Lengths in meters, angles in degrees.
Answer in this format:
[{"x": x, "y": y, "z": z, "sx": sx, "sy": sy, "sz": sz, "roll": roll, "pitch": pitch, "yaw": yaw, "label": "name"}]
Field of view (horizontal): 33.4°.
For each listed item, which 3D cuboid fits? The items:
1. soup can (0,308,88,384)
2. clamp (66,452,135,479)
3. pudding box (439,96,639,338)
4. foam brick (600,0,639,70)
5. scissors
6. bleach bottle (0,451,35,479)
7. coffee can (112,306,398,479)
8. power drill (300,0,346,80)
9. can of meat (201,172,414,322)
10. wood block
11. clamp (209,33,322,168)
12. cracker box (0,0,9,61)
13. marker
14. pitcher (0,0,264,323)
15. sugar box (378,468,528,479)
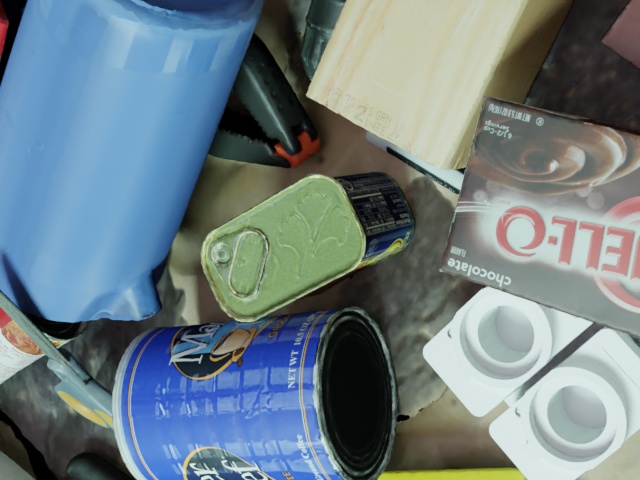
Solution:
[{"x": -0.222, "y": 0.061, "z": 0.750, "sx": 0.102, "sy": 0.068, "sz": 0.068, "roll": -32, "pitch": 81, "yaw": 27, "label": "soup can"}, {"x": -0.107, "y": 0.194, "z": 0.724, "sx": 0.172, "sy": 0.039, "sz": 0.120, "roll": -18, "pitch": 93, "yaw": 30, "label": "clamp"}, {"x": 0.123, "y": -0.012, "z": 0.509, "sx": 0.114, "sy": 0.039, "sz": 0.090, "roll": 19, "pitch": 104, "yaw": 24, "label": "pudding box"}, {"x": 0.189, "y": -0.097, "z": 0.527, "sx": 0.078, "sy": 0.052, "sz": 0.051, "roll": 41, "pitch": 112, "yaw": 17, "label": "foam brick"}, {"x": -0.170, "y": 0.081, "z": 0.687, "sx": 0.096, "sy": 0.201, "sz": 0.016, "roll": 10, "pitch": 57, "yaw": 45, "label": "scissors"}, {"x": -0.213, "y": 0.208, "z": 0.746, "sx": 0.251, "sy": 0.067, "sz": 0.102, "roll": 21, "pitch": 107, "yaw": 32, "label": "bleach bottle"}, {"x": -0.038, "y": 0.097, "z": 0.639, "sx": 0.140, "sy": 0.102, "sz": 0.103, "roll": -8, "pitch": 92, "yaw": 27, "label": "coffee can"}, {"x": -0.029, "y": -0.200, "z": 0.628, "sx": 0.188, "sy": 0.057, "sz": 0.184, "roll": 25, "pitch": 110, "yaw": 21, "label": "power drill"}, {"x": -0.004, "y": 0.001, "z": 0.621, "sx": 0.102, "sy": 0.083, "sz": 0.057, "roll": -29, "pitch": 83, "yaw": 27, "label": "can of meat"}, {"x": 0.086, "y": -0.149, "z": 0.553, "sx": 0.090, "sy": 0.090, "sz": 0.206, "roll": 31, "pitch": 109, "yaw": 20, "label": "wood block"}, {"x": -0.092, "y": -0.108, "z": 0.668, "sx": 0.210, "sy": 0.036, "sz": 0.165, "roll": 42, "pitch": 139, "yaw": 7, "label": "clamp"}, {"x": -0.256, "y": -0.091, "z": 0.639, "sx": 0.214, "sy": 0.071, "sz": 0.164, "roll": -62, "pitch": 42, "yaw": 35, "label": "cracker box"}, {"x": 0.079, "y": -0.035, "z": 0.610, "sx": 0.121, "sy": 0.020, "sz": 0.020, "roll": 34, "pitch": 110, "yaw": 20, "label": "marker"}, {"x": -0.126, "y": -0.077, "z": 0.601, "sx": 0.149, "sy": 0.145, "sz": 0.243, "roll": 16, "pitch": 138, "yaw": -15, "label": "pitcher"}, {"x": 0.043, "y": 0.184, "z": 0.625, "sx": 0.176, "sy": 0.048, "sz": 0.093, "roll": -8, "pitch": 65, "yaw": 31, "label": "sugar box"}]
